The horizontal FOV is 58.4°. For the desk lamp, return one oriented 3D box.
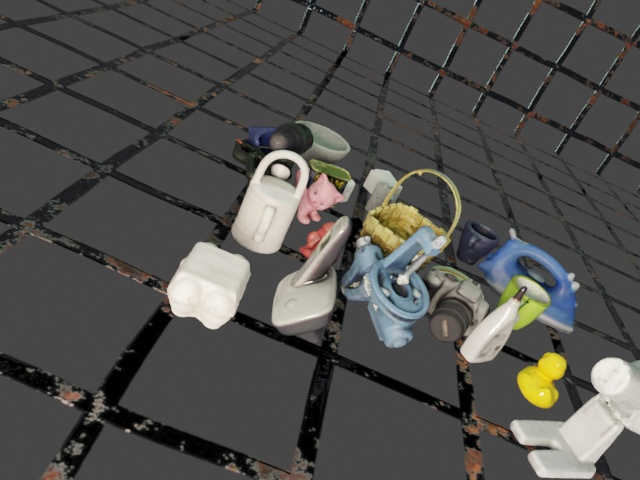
[{"bbox_3d":[0.447,0.272,0.893,0.204,0.213,0.117,11,31,-27],"label":"desk lamp"}]

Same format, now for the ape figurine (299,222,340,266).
[{"bbox_3d":[0.010,0.004,1.107,0.076,0.092,0.078,21,28,-10],"label":"ape figurine"}]

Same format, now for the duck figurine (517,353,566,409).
[{"bbox_3d":[0.412,0.247,1.041,0.077,0.086,0.105,29,28,5],"label":"duck figurine"}]

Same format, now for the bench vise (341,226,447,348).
[{"bbox_3d":[0.121,0.047,0.991,0.122,0.219,0.206,-9,44,-48],"label":"bench vise"}]

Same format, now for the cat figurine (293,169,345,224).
[{"bbox_3d":[-0.014,-0.101,1.237,0.127,0.117,0.067,41,31,25],"label":"cat figurine"}]

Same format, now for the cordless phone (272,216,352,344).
[{"bbox_3d":[-0.003,0.056,0.907,0.094,0.185,0.147,20,28,-12],"label":"cordless phone"}]

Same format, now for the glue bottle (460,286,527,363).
[{"bbox_3d":[0.326,0.151,1.038,0.078,0.173,0.037,4,35,-36],"label":"glue bottle"}]

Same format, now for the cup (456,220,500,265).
[{"bbox_3d":[0.369,0.017,1.385,0.091,0.095,0.118,37,30,19],"label":"cup"}]

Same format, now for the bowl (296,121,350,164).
[{"bbox_3d":[-0.007,-0.249,1.540,0.168,0.074,0.167,20,28,-11],"label":"bowl"}]

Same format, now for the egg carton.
[{"bbox_3d":[-0.168,0.065,0.877,0.107,0.069,0.150,23,28,-7],"label":"egg carton"}]

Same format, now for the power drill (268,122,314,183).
[{"bbox_3d":[-0.081,-0.145,1.157,0.075,0.208,0.230,27,28,2],"label":"power drill"}]

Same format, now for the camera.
[{"bbox_3d":[0.246,0.125,1.091,0.143,0.101,0.137,34,29,13],"label":"camera"}]

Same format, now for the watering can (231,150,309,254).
[{"bbox_3d":[-0.088,-0.084,1.063,0.101,0.194,0.172,9,32,-29],"label":"watering can"}]

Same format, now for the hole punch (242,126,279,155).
[{"bbox_3d":[-0.124,-0.260,1.442,0.109,0.091,0.100,1,37,-39],"label":"hole punch"}]

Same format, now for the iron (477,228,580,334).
[{"bbox_3d":[0.505,0.090,1.327,0.258,0.141,0.119,35,29,15],"label":"iron"}]
